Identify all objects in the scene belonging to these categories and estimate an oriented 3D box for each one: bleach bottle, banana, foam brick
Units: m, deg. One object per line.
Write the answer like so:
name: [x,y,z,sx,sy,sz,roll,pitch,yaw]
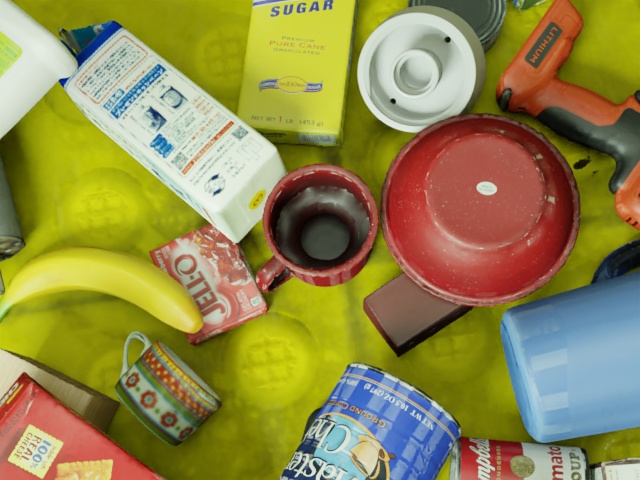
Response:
bleach bottle: [-0.315,-0.083,0.856,0.103,0.068,0.251,38,83,13]
banana: [-0.185,0.040,0.898,0.198,0.037,0.069,1,87,20]
foam brick: [0.081,0.053,0.879,0.078,0.053,0.051,-33,77,-3]

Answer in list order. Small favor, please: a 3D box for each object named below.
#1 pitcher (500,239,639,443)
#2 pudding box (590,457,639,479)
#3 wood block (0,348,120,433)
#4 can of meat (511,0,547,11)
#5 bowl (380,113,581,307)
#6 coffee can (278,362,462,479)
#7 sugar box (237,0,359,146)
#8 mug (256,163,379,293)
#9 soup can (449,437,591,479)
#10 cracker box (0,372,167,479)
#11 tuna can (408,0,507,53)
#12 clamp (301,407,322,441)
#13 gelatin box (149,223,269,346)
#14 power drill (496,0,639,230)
pitcher: [0.268,0.071,0.832,0.243,0.149,0.145,-14,92,4]
pudding box: [0.232,0.224,0.810,0.039,0.090,0.113,-7,76,3]
wood block: [-0.254,0.201,0.851,0.091,0.090,0.206,24,80,9]
can of meat: [0.196,-0.263,0.941,0.102,0.057,0.084,-29,79,-2]
bowl: [0.127,-0.031,0.835,0.162,0.055,0.162,-1,77,4]
coffee can: [0.028,0.178,0.798,0.103,0.103,0.140,30,71,10]
sugar box: [-0.017,-0.173,0.941,0.093,0.048,0.176,5,79,5]
mug: [-0.006,0.001,0.882,0.093,0.081,0.117,44,83,12]
soup can: [0.154,0.191,0.834,0.102,0.068,0.068,4,77,4]
cracker box: [-0.181,0.226,0.774,0.213,0.072,0.164,42,77,-15]
tuna can: [0.120,-0.202,0.944,0.086,0.034,0.086,-1,77,4]
clamp: [-0.015,0.220,0.856,0.171,0.039,0.120,-35,70,-11]
gelatin box: [-0.094,0.036,0.907,0.073,0.030,0.089,-25,76,-2]
power drill: [0.259,-0.126,0.904,0.188,0.057,0.184,36,82,11]
